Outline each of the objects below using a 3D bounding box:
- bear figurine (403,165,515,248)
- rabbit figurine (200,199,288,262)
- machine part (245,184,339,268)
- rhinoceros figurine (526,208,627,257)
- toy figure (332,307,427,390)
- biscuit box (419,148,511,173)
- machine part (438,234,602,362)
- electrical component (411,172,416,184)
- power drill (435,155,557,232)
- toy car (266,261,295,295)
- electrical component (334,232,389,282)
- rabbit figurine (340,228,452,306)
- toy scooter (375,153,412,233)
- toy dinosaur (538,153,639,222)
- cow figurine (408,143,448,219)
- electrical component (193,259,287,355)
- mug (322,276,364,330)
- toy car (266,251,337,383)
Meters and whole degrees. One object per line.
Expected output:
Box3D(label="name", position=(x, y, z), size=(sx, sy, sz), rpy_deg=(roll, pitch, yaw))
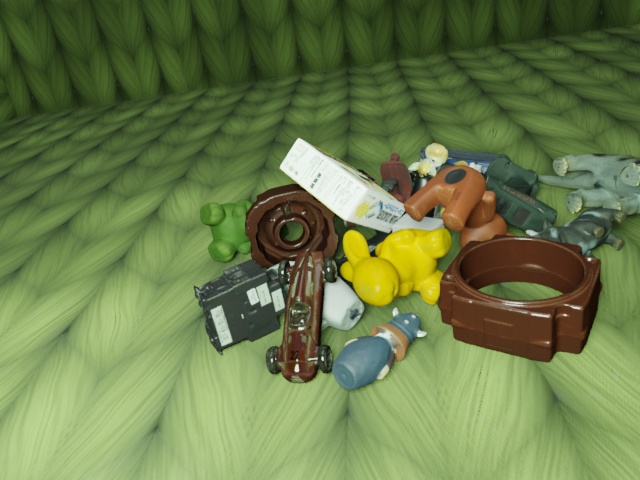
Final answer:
Box3D(label="bear figurine", position=(0.248, -0.029, 0.916), size=(0.120, 0.195, 0.132), rpy_deg=(22, 63, 46))
Box3D(label="rabbit figurine", position=(-0.129, -0.026, 1.084), size=(0.170, 0.121, 0.159), rpy_deg=(-8, 1, 38))
Box3D(label="machine part", position=(-0.053, -0.018, 0.986), size=(0.179, 0.179, 0.056), rpy_deg=(-13, 26, -6))
Box3D(label="rhinoceros figurine", position=(0.423, -0.006, 0.902), size=(0.190, 0.073, 0.112), rpy_deg=(-22, 31, -22))
Box3D(label="toy figure", position=(0.082, 0.147, 0.737), size=(0.154, 0.064, 0.058), rpy_deg=(-27, -6, -38))
Box3D(label="biscuit box", position=(0.325, -0.162, 1.202), size=(0.203, 0.059, 0.063), rpy_deg=(5, 27, -2))
Box3D(label="machine part", position=(0.290, 0.073, 0.782), size=(0.201, 0.087, 0.201), rpy_deg=(10, 31, 34))
Box3D(label="electrical component", position=(0.210, -0.126, 1.235), size=(0.078, 0.045, 0.102), rpy_deg=(-1, 28, 13))
Box3D(label="power drill", position=(0.344, -0.105, 1.036), size=(0.232, 0.086, 0.207), rpy_deg=(32, 25, 11))
Box3D(label="toy car", position=(-0.100, 0.084, 0.919), size=(0.202, 0.056, 0.074), rpy_deg=(-18, 28, -15))
Box3D(label="electrical component", position=(0.084, 0.032, 0.969), size=(0.075, 0.047, 0.119), rpy_deg=(11, 33, 34))
Box3D(label="rabbit figurine", position=(0.105, 0.039, 0.825), size=(0.163, 0.121, 0.173), rpy_deg=(23, 33, 27))
Box3D(label="toy scooter", position=(0.150, -0.098, 1.105), size=(0.075, 0.135, 0.184), rpy_deg=(3, 31, 23))
Box3D(label="toy dinosaur", position=(0.581, -0.106, 1.009), size=(0.192, 0.131, 0.405), rpy_deg=(-2, 21, -13))
Box3D(label="cow figurine", position=(0.208, -0.100, 1.052), size=(0.098, 0.167, 0.068), rpy_deg=(-30, 35, -35))
Box3D(label="electrical component", position=(-0.117, 0.099, 0.833), size=(0.134, 0.114, 0.058), rpy_deg=(-22, 34, -23))
Box3D(label="mug", position=(0.007, 0.101, 0.836), size=(0.107, 0.080, 0.109), rpy_deg=(27, 68, 38))
Box3D(label="toy car", position=(-0.024, 0.103, 0.774), size=(0.089, 0.053, 0.202), rpy_deg=(-4, 62, 18))
